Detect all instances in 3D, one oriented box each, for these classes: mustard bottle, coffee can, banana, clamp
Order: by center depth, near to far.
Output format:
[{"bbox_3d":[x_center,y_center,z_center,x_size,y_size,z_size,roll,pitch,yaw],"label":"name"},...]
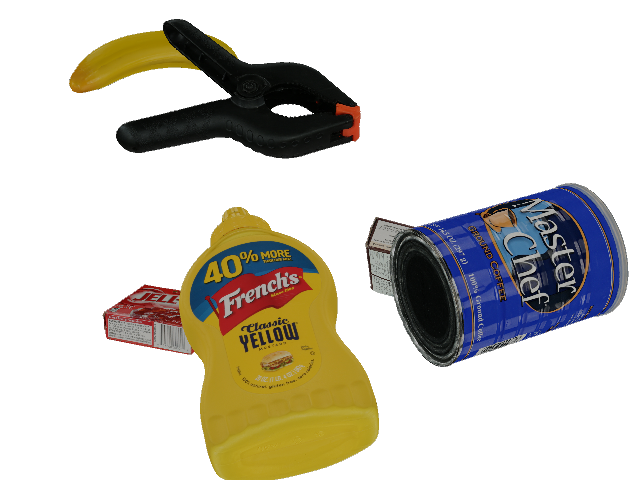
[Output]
[{"bbox_3d":[-0.034,0.048,0.642,0.096,0.058,0.192,-14,45,-5],"label":"mustard bottle"},{"bbox_3d":[-0.055,-0.109,0.776,0.171,0.120,0.039,6,-26,0],"label":"clamp"},{"bbox_3d":[0.136,0.024,0.779,0.140,0.103,0.103,-15,5,-19],"label":"coffee can"},{"bbox_3d":[-0.160,-0.180,1.062,0.197,0.070,0.037,-7,-39,-30],"label":"banana"}]

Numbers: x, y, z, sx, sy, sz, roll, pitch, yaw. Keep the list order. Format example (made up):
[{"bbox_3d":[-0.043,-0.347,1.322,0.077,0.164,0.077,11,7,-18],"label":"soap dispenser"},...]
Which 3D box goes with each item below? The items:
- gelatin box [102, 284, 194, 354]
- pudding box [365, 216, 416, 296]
[{"bbox_3d":[-0.139,0.069,0.963,0.089,0.030,0.073,8,20,19],"label":"gelatin box"},{"bbox_3d":[0.102,0.027,1.027,0.113,0.039,0.090,13,-29,14],"label":"pudding box"}]
